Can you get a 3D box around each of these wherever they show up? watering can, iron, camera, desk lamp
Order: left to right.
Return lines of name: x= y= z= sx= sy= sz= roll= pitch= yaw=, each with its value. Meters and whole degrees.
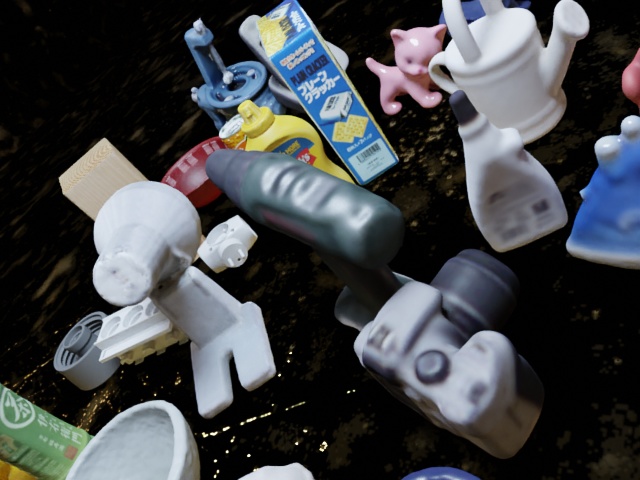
desk lamp: x=-0.160 y=0.053 z=0.639 sx=0.118 sy=0.214 sz=0.202 roll=-37 pitch=35 yaw=6
camera: x=0.110 y=0.073 z=0.459 sx=0.137 sy=0.101 sz=0.142 roll=-51 pitch=36 yaw=-14
watering can: x=0.191 y=-0.204 z=0.608 sx=0.172 sy=0.195 sz=0.101 roll=-18 pitch=40 yaw=29
iron: x=0.290 y=-0.062 z=0.403 sx=0.257 sy=0.142 sz=0.118 roll=-17 pitch=41 yaw=30

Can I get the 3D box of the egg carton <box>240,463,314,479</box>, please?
egg carton: x=-0.060 y=0.250 z=0.452 sx=0.150 sy=0.070 sz=0.107 roll=-32 pitch=35 yaw=12

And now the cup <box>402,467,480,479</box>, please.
cup: x=0.077 y=0.209 z=0.346 sx=0.118 sy=0.095 sz=0.091 roll=-43 pitch=34 yaw=-3

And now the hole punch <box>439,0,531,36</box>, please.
hole punch: x=0.227 y=-0.335 z=0.812 sx=0.101 sy=0.091 sz=0.108 roll=-51 pitch=36 yaw=-14

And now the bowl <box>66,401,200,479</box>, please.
bowl: x=-0.174 y=0.249 z=0.558 sx=0.167 sy=0.075 sz=0.167 roll=-25 pitch=37 yaw=21

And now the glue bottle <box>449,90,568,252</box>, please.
glue bottle: x=0.156 y=-0.063 z=0.504 sx=0.078 sy=0.174 sz=0.037 roll=-26 pitch=37 yaw=21

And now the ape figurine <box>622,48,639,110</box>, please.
ape figurine: x=0.324 y=-0.170 z=0.535 sx=0.077 sy=0.092 sz=0.076 roll=14 pitch=61 yaw=50

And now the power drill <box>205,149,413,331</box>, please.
power drill: x=0.005 y=0.002 z=0.544 sx=0.228 sy=0.209 sz=0.076 roll=17 pitch=64 yaw=51

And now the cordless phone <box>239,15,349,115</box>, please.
cordless phone: x=-0.045 y=-0.318 z=0.970 sx=0.093 sy=0.186 sz=0.148 roll=-2 pitch=50 yaw=43

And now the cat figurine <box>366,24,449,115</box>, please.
cat figurine: x=0.121 y=-0.243 z=0.787 sx=0.127 sy=0.118 sz=0.067 roll=-2 pitch=50 yaw=42

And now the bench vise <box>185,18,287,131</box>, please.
bench vise: x=-0.189 y=-0.283 z=1.036 sx=0.206 sy=0.220 sz=0.121 roll=-13 pitch=43 yaw=35

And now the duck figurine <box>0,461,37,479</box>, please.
duck figurine: x=-0.390 y=0.293 z=0.705 sx=0.104 sy=0.086 sz=0.077 roll=-9 pitch=45 yaw=37
